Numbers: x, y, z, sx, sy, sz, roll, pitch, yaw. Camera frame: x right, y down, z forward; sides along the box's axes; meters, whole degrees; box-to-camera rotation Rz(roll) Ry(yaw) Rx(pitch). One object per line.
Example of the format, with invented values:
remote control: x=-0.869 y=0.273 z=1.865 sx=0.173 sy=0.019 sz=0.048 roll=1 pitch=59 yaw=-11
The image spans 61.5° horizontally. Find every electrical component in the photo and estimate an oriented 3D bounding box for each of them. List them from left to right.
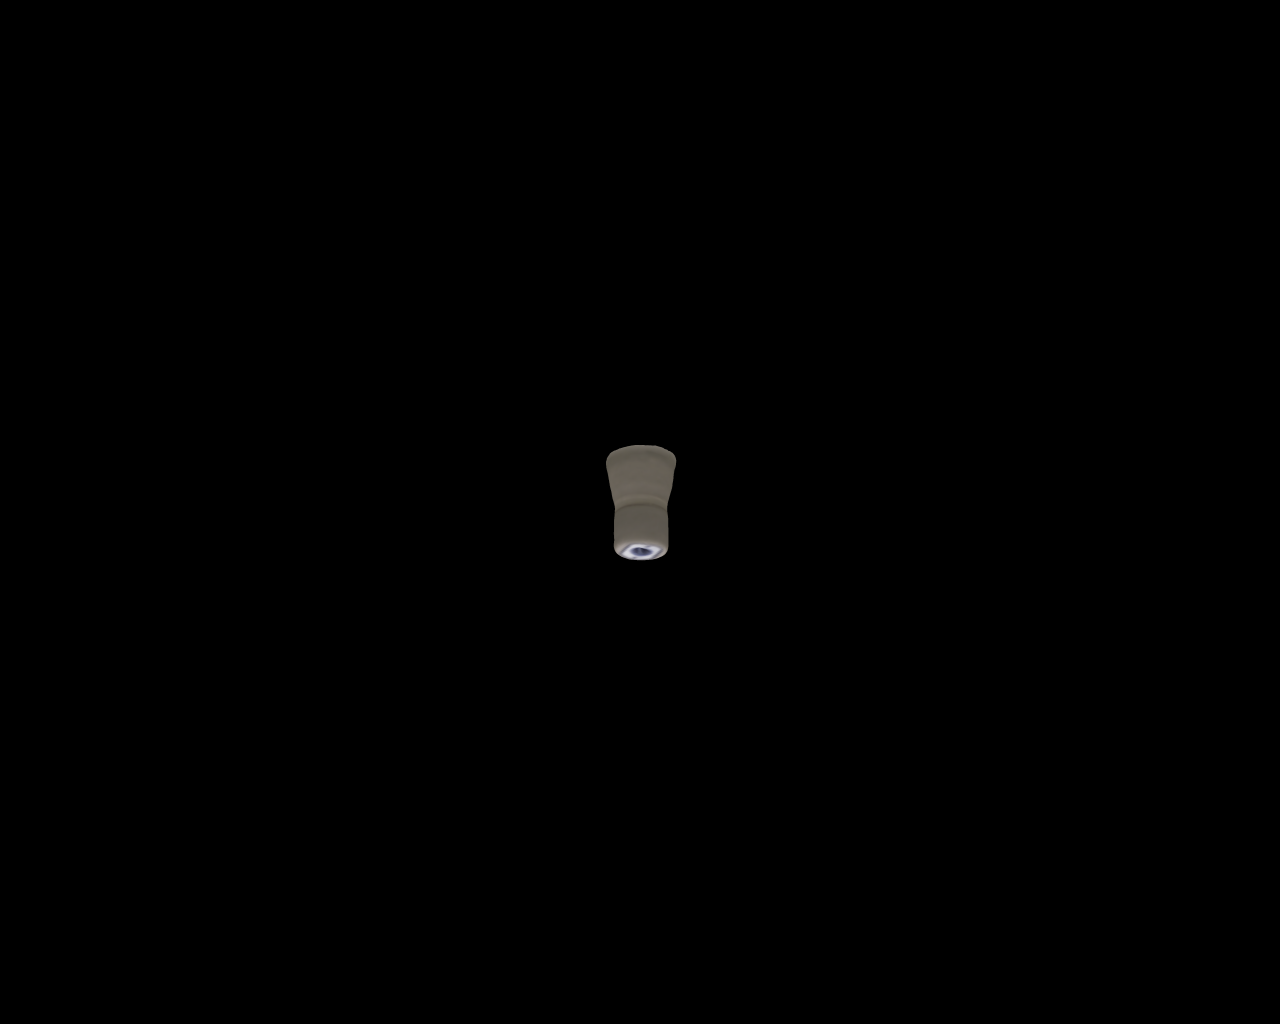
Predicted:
electrical component: x=0.001 y=-0.003 z=0.650 sx=0.044 sy=0.065 sz=0.044 roll=0 pitch=-24 yaw=0
